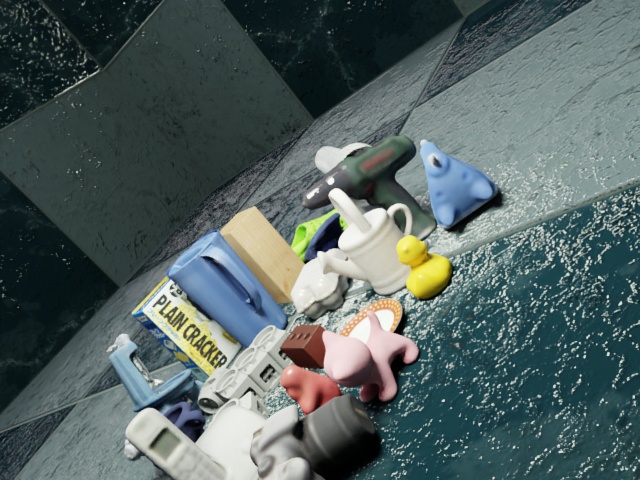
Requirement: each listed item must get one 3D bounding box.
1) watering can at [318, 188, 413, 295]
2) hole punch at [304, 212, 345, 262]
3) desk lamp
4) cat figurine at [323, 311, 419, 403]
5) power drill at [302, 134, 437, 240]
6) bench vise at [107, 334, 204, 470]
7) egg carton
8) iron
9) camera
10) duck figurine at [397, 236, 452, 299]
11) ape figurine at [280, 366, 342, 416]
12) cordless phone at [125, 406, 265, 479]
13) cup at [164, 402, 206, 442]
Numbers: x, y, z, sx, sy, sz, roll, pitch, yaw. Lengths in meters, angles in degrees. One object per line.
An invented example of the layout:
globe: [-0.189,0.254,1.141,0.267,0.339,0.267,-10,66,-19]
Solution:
watering can: [0.074,-0.002,0.963,0.173,0.194,0.100,-47,18,-21]
hole punch: [0.012,0.005,1.262,0.109,0.091,0.100,-49,19,-28]
desk lamp: [0.082,-0.104,1.172,0.118,0.214,0.203,-43,17,-7]
cat figurine: [0.055,0.150,0.749,0.067,0.118,0.128,-19,27,49]
power drill: [0.108,-0.072,1.045,0.230,0.209,0.075,-44,17,-12]
bench vise: [-0.295,0.275,1.010,0.121,0.220,0.207,-38,17,8]
egg carton: [0.006,0.083,1.112,0.107,0.069,0.150,-30,19,29]
iron: [0.225,-0.125,1.044,0.118,0.141,0.258,-36,17,14]
camera: [-0.008,0.246,0.672,0.137,0.101,0.143,-37,17,9]
duck figurine: [0.153,0.034,0.890,0.077,0.086,0.104,-33,18,21]
ape figurine: [-0.019,0.211,0.800,0.076,0.092,0.078,-36,17,15]
cordless phone: [-0.158,0.273,0.780,0.094,0.185,0.148,-19,27,50]
cup: [-0.208,0.320,0.923,0.117,0.095,0.092,-31,19,28]
